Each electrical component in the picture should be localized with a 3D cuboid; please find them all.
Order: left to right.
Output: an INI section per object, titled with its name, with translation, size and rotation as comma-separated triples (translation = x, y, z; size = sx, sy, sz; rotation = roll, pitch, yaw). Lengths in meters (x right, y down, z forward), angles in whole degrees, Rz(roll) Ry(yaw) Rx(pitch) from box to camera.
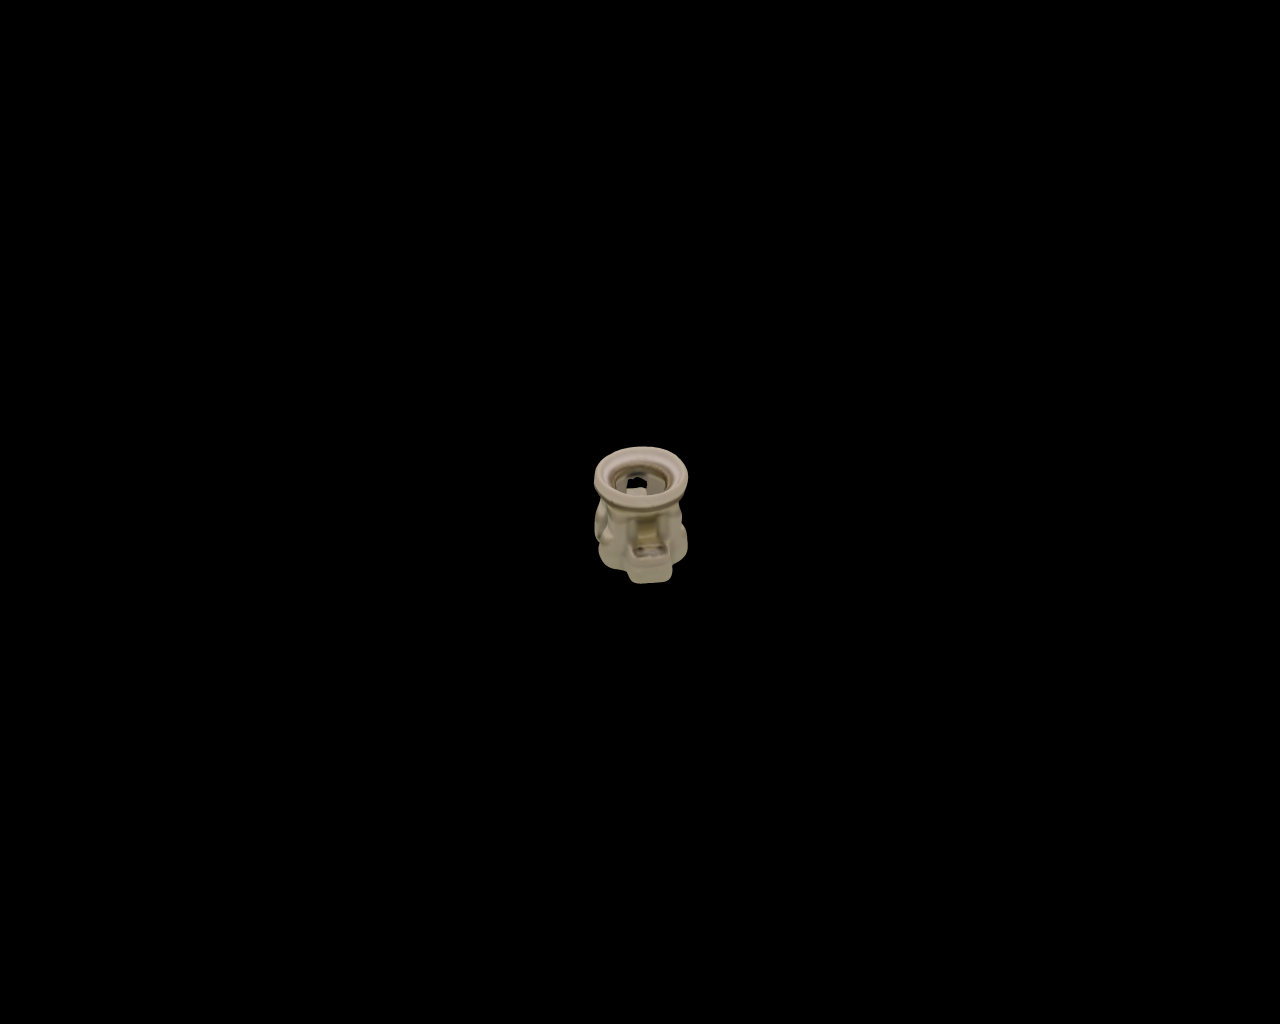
[electrical component]
translation = 0.001, -0.003, 0.650
size = 0.058, 0.056, 0.078
rotation = -6, 37, -7
